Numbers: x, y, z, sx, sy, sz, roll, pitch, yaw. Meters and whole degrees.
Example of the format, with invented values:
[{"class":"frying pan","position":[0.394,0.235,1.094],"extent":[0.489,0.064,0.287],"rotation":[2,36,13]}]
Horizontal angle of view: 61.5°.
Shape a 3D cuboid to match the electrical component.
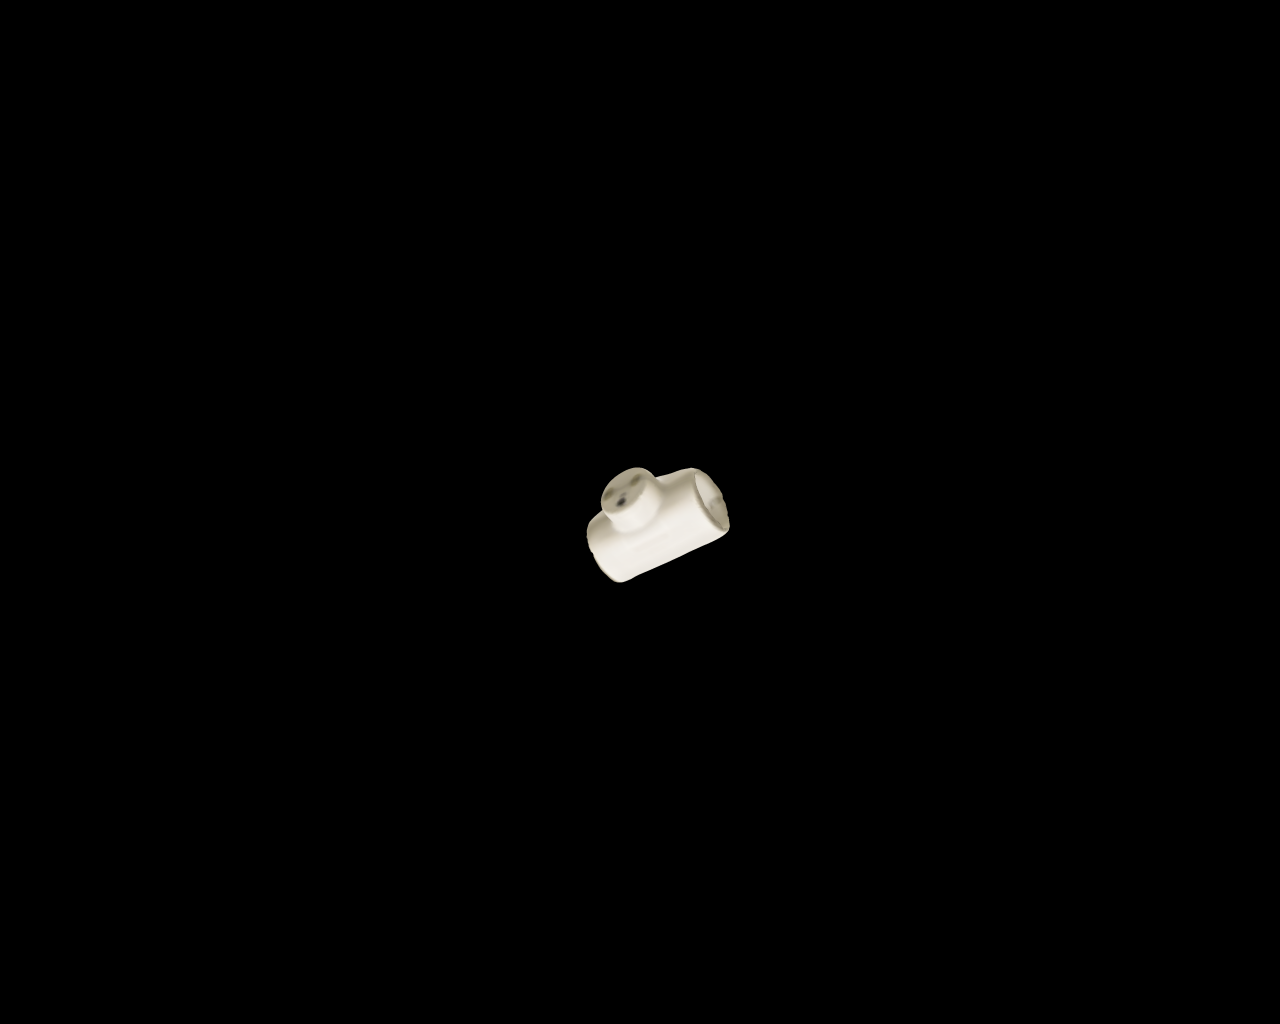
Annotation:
[{"class":"electrical component","position":[0.001,-0.003,0.650],"extent":[0.077,0.043,0.079],"rotation":[-27,-53,22]}]
